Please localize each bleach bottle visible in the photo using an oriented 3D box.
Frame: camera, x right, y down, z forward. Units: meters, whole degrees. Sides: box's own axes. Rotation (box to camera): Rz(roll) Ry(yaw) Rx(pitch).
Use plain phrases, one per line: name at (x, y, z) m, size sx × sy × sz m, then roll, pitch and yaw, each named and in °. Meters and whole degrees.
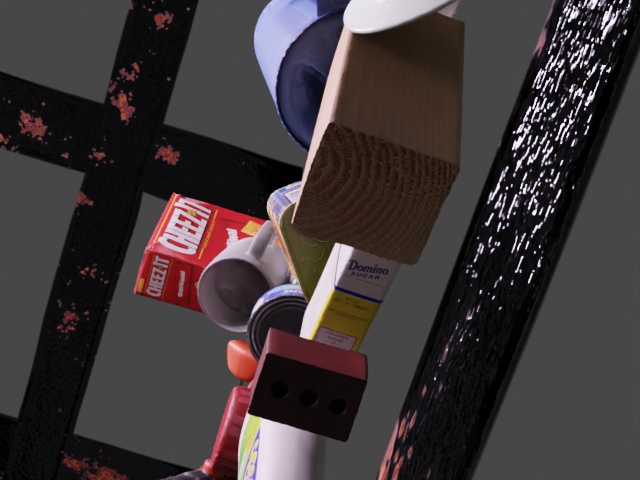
bleach bottle at (-0.029, 0.197, 0.790) m, size 0.251 × 0.068 × 0.103 m, roll -92°, pitch 19°, yaw -70°

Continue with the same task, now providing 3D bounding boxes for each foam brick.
foam brick at (-0.009, 0.106, 0.783) m, size 0.051 × 0.078 × 0.053 m, roll -93°, pitch 20°, yaw -73°

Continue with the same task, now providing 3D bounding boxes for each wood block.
wood block at (0.046, -0.088, 0.766) m, size 0.206 × 0.090 × 0.090 m, roll -79°, pitch 7°, yaw -53°

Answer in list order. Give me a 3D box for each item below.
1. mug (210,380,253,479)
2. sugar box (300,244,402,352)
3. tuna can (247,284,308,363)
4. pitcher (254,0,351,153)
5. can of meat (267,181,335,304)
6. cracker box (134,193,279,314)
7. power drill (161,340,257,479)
mug at (-0.050, 0.174, 0.991) m, size 0.093 × 0.081 × 0.117 m, roll 113°, pitch 173°, yaw -53°
sugar box at (0.028, 0.029, 0.840) m, size 0.093 × 0.048 × 0.176 m, roll -77°, pitch 10°, yaw -48°
tuna can at (-0.026, 0.086, 1.014) m, size 0.033 × 0.086 × 0.086 m, roll -80°, pitch 9°, yaw -71°
pitcher at (0.004, -0.178, 0.998) m, size 0.149 × 0.144 × 0.243 m, roll -59°, pitch 20°, yaw 13°
can of meat at (-0.006, 0.001, 0.971) m, size 0.084 × 0.057 × 0.102 m, roll -132°, pitch 22°, yaw -72°
cracker box at (-0.096, 0.029, 1.277) m, size 0.164 × 0.213 × 0.072 m, roll -81°, pitch 9°, yaw -65°
power drill at (-0.089, 0.196, 1.080) m, size 0.184 × 0.057 × 0.188 m, roll 12°, pitch -78°, yaw -58°
